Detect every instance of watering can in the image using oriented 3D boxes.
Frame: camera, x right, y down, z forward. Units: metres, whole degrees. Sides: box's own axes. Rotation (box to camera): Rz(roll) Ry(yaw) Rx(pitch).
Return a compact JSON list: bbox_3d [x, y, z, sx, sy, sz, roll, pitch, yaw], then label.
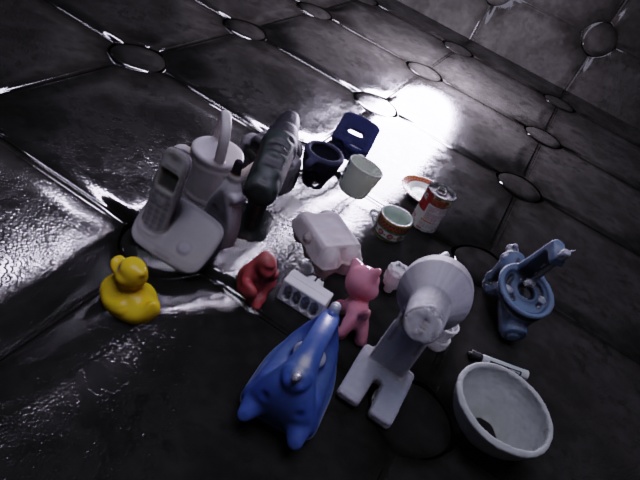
[{"bbox_3d":[-0.187,-0.153,1.074,0.173,0.194,0.100,-5,46,-34],"label":"watering can"}]

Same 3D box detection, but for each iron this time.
[{"bbox_3d":[-0.014,0.164,0.830,0.118,0.141,0.259,28,37,4],"label":"iron"}]

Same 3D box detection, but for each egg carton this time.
[{"bbox_3d":[0.010,0.004,1.100,0.107,0.069,0.150,-5,46,-34],"label":"egg carton"}]

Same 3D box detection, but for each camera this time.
[{"bbox_3d":[-0.087,-0.187,1.252,0.143,0.101,0.137,40,39,20],"label":"camera"}]

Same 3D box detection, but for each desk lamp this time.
[{"bbox_3d":[0.142,0.145,0.882,0.118,0.213,0.203,31,37,8],"label":"desk lamp"}]

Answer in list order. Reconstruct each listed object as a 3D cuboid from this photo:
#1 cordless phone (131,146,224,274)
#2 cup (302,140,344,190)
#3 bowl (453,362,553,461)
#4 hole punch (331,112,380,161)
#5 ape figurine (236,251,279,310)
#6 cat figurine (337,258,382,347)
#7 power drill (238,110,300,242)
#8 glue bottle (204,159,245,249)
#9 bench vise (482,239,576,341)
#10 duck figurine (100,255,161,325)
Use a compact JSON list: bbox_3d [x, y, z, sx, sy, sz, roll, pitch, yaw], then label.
[{"bbox_3d":[-0.221,-0.048,0.934,0.147,0.185,0.094,30,37,7],"label":"cordless phone"},{"bbox_3d":[-0.009,-0.155,1.261,0.091,0.095,0.118,35,38,13],"label":"cup"},{"bbox_3d":[0.276,0.282,0.907,0.168,0.074,0.167,16,37,-12],"label":"bowl"},{"bbox_3d":[0.087,-0.256,1.445,0.108,0.091,0.101,26,36,2],"label":"hole punch"},{"bbox_3d":[-0.099,0.057,0.953,0.078,0.092,0.076,-11,49,-38],"label":"ape figurine"},{"bbox_3d":[0.070,0.097,0.979,0.067,0.117,0.127,16,37,-11],"label":"cat figurine"},{"bbox_3d":[-0.100,-0.110,1.059,0.076,0.208,0.229,20,37,-7],"label":"power drill"},{"bbox_3d":[-0.161,-0.069,1.004,0.037,0.173,0.078,-21,56,-44],"label":"glue bottle"},{"bbox_3d":[0.398,0.061,1.126,0.122,0.219,0.207,7,40,-22],"label":"bench vise"},{"bbox_3d":[-0.276,0.067,0.846,0.104,0.086,0.078,39,39,19],"label":"duck figurine"}]
